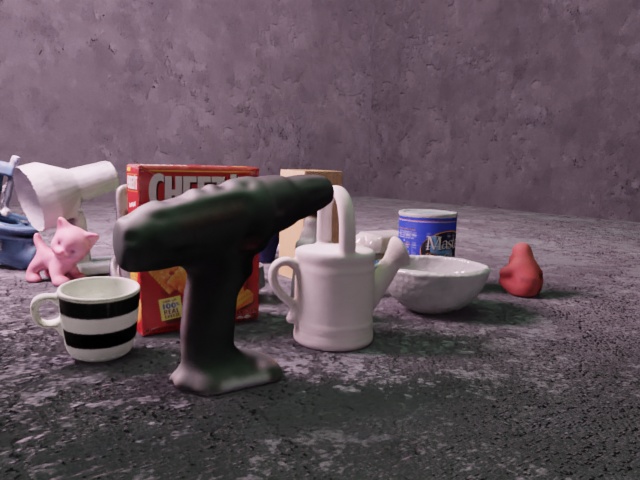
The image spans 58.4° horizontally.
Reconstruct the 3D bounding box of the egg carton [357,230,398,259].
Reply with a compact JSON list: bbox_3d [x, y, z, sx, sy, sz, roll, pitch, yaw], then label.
[{"bbox_3d":[0.148,0.017,1.284,0.151,0.069,0.107,-3,9,-31],"label":"egg carton"}]

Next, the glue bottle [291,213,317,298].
[{"bbox_3d":[-0.013,0.026,0.806,0.037,0.173,0.078,4,9,21],"label":"glue bottle"}]

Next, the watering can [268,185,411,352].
[{"bbox_3d":[0.025,0.029,0.712,0.173,0.194,0.100,-5,10,-39],"label":"watering can"}]

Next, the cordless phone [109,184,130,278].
[{"bbox_3d":[-0.226,0.013,0.823,0.148,0.185,0.093,-5,10,-37],"label":"cordless phone"}]

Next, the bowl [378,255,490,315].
[{"bbox_3d":[0.171,0.071,0.873,0.167,0.075,0.167,1,8,0],"label":"bowl"}]

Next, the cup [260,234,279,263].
[{"bbox_3d":[-0.139,0.001,1.254,0.117,0.095,0.092,3,8,9],"label":"cup"}]

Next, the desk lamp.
[{"bbox_3d":[-0.455,-0.042,1.075,0.204,0.213,0.117,-6,11,-43],"label":"desk lamp"}]

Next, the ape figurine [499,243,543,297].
[{"bbox_3d":[0.352,0.050,0.998,0.077,0.092,0.076,2,8,8],"label":"ape figurine"}]

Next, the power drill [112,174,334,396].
[{"bbox_3d":[-0.086,0.038,0.575,0.230,0.208,0.075,-4,10,-34],"label":"power drill"}]

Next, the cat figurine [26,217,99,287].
[{"bbox_3d":[-0.451,0.017,1.001,0.127,0.118,0.067,4,8,21],"label":"cat figurine"}]

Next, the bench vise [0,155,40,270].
[{"bbox_3d":[-0.637,-0.052,1.095,0.208,0.220,0.121,0,8,-13],"label":"bench vise"}]
